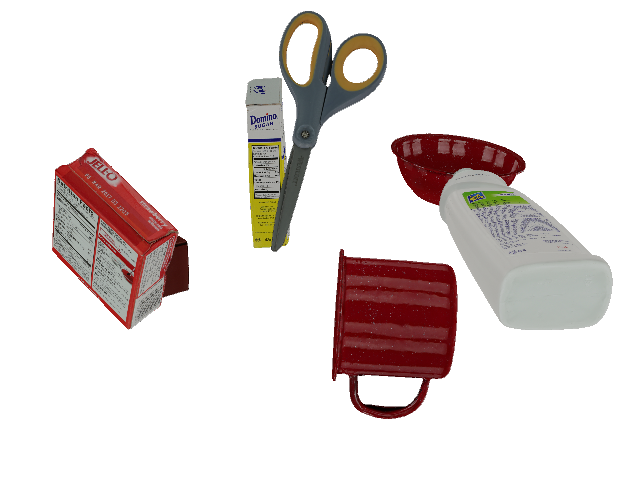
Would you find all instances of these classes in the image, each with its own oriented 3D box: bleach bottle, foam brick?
[{"bbox_3d":[0.176,-0.008,0.994,0.102,0.068,0.251,-2,26,-8],"label":"bleach bottle"},{"bbox_3d":[-0.171,0.025,1.021,0.078,0.051,0.053,-15,25,-30],"label":"foam brick"}]

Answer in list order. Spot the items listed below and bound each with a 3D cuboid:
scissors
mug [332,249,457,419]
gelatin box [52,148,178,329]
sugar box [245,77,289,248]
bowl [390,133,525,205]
[{"bbox_3d":[0.007,-0.088,0.841,0.096,0.202,0.016,-1,-17,-2],"label":"scissors"},{"bbox_3d":[0.051,0.067,0.750,0.081,0.117,0.093,4,-10,0],"label":"mug"},{"bbox_3d":[-0.122,0.000,0.623,0.030,0.073,0.089,-38,-17,-33],"label":"gelatin box"},{"bbox_3d":[-0.061,-0.089,1.227,0.048,0.176,0.093,-4,26,0],"label":"sugar box"},{"bbox_3d":[0.161,-0.079,1.280,0.162,0.055,0.162,6,22,-3],"label":"bowl"}]
